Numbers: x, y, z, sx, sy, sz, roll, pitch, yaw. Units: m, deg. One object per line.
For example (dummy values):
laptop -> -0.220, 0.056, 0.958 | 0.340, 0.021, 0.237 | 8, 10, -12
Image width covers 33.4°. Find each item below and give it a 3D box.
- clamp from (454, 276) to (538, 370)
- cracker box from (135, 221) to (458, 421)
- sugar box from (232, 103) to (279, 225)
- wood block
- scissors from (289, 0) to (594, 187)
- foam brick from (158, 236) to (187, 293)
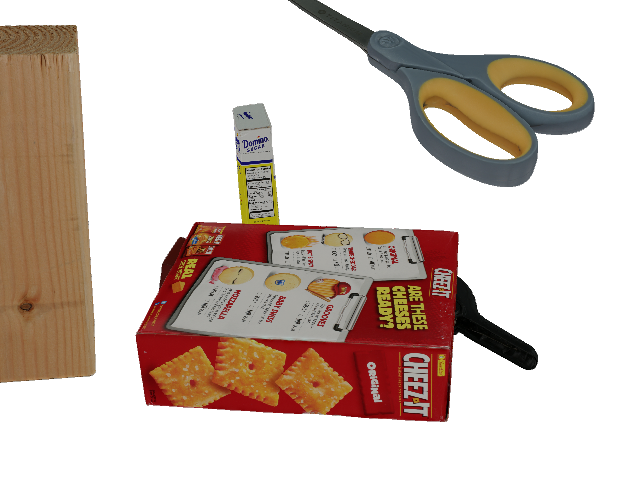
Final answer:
clamp -> 0.141, 0.081, 1.078 | 0.120, 0.039, 0.171 | 0, 44, -20
cracker box -> -0.008, 0.056, 0.786 | 0.214, 0.072, 0.164 | 2, 29, 8
sugar box -> -0.077, -0.068, 1.293 | 0.048, 0.176, 0.093 | -9, 25, -6
wood block -> -0.191, -0.023, 0.666 | 0.090, 0.206, 0.090 | -3, 22, -12
scissors -> 0.054, -0.093, 0.525 | 0.096, 0.016, 0.202 | -17, 46, -20
foam brick -> -0.114, 0.040, 1.049 | 0.078, 0.051, 0.053 | 17, 34, 8
